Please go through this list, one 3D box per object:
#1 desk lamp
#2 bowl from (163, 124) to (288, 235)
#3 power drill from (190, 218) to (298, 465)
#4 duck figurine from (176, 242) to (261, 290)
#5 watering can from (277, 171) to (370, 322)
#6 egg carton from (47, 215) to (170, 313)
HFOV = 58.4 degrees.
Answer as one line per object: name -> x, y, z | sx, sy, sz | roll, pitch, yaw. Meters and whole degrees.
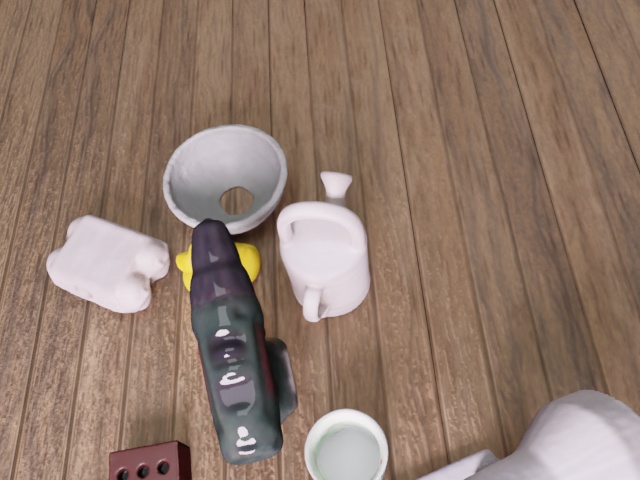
desk lamp -> 0.175, 0.232, 0.511 | 0.203, 0.214, 0.117 | -22, 63, -5
bowl -> -0.121, -0.070, 0.775 | 0.167, 0.075, 0.167 | -2, 63, 5
power drill -> -0.080, 0.118, 0.598 | 0.075, 0.209, 0.229 | -15, 62, -2
duck figurine -> -0.130, 0.025, 0.721 | 0.104, 0.086, 0.077 | -14, 62, -1
watering can -> 0.004, 0.002, 0.658 | 0.101, 0.194, 0.172 | -12, 62, 0
egg carton -> -0.273, 0.031, 0.741 | 0.150, 0.069, 0.107 | 18, 66, 14
